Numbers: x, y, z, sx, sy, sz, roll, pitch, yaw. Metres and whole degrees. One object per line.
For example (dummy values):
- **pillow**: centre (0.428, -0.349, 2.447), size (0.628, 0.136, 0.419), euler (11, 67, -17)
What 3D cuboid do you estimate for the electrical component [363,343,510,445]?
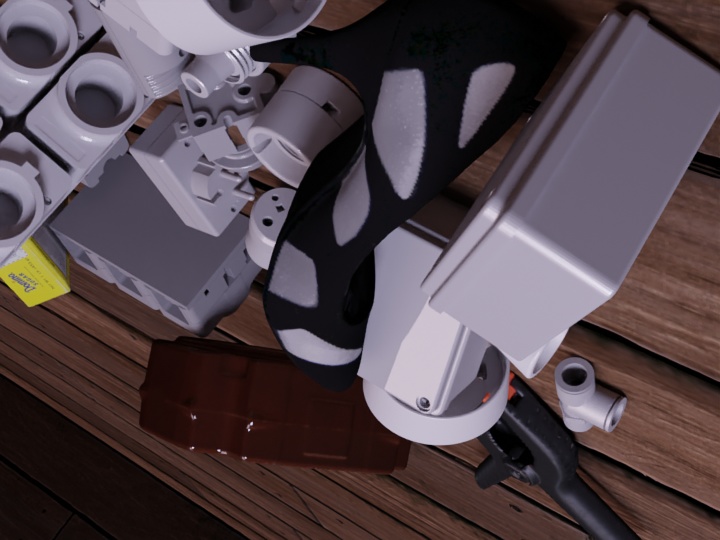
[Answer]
- **electrical component**: centre (0.052, 0.068, 0.716), size (0.099, 0.099, 0.064), euler (31, 152, 17)

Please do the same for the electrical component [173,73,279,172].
- **electrical component**: centre (-0.076, -0.089, 0.644), size (0.055, 0.066, 0.048), euler (68, -177, -67)

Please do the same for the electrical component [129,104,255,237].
- **electrical component**: centre (-0.104, -0.065, 0.749), size (0.076, 0.047, 0.083), euler (20, 154, 39)

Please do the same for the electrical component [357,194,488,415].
- **electrical component**: centre (0.024, 0.010, 0.624), size (0.109, 0.056, 0.108), euler (29, 124, 22)

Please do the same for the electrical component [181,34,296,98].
- **electrical component**: centre (-0.067, -0.116, 0.556), size (0.048, 0.062, 0.048), euler (32, 159, 14)

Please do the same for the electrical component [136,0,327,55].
- **electrical component**: centre (-0.057, -0.140, 0.445), size (0.064, 0.099, 0.099), euler (8, 145, 42)

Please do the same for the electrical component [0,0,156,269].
- **electrical component**: centre (-0.224, -0.090, 0.690), size (0.105, 0.186, 0.060), euler (42, 159, -12)

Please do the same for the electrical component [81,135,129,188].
- **electrical component**: centre (-0.228, -0.116, 0.837), size (0.056, 0.050, 0.089), euler (29, 158, 20)

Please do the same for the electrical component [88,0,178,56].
- **electrical component**: centre (-0.119, -0.165, 0.554), size (0.089, 0.050, 0.055), euler (37, 160, -1)

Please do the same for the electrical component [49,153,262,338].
- **electrical component**: centre (-0.161, -0.021, 0.877), size (0.150, 0.089, 0.061), euler (28, 158, 24)

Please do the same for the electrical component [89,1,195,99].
- **electrical component**: centre (-0.122, -0.136, 0.630), size (0.043, 0.043, 0.081), euler (26, 157, 28)

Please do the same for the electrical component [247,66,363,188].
- **electrical component**: centre (-0.030, -0.078, 0.601), size (0.055, 0.047, 0.055), euler (32, 159, 14)

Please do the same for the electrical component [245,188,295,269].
- **electrical component**: centre (-0.056, -0.028, 0.754), size (0.045, 0.045, 0.055), euler (36, 159, 3)

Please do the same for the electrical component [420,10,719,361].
- **electrical component**: centre (0.083, -0.030, 0.432), size (0.056, 0.108, 0.108), euler (34, 160, 1)

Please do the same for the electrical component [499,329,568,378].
- **electrical component**: centre (0.088, 0.029, 0.650), size (0.065, 0.044, 0.044), euler (35, 160, 20)
